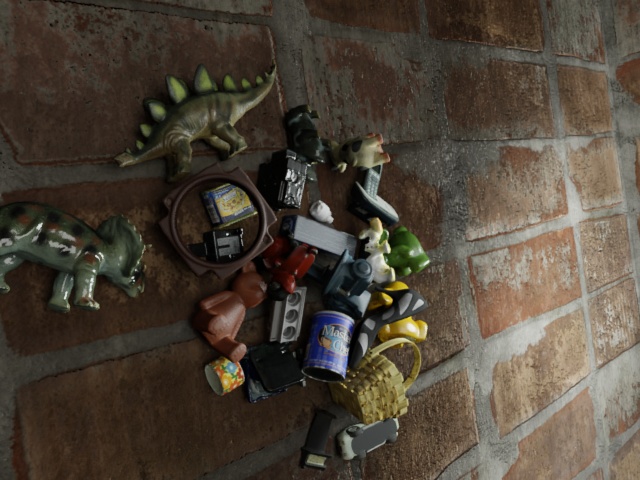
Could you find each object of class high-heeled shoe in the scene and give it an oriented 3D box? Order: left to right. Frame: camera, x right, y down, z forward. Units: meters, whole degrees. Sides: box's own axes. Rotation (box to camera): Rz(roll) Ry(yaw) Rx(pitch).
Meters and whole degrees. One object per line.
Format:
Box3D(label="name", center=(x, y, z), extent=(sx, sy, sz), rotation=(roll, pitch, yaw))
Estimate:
Box3D(label="high-heeled shoe", center=(0.166, 0.220, 1.306), extent=(0.145, 0.086, 0.249), rotation=(25, 66, 1))

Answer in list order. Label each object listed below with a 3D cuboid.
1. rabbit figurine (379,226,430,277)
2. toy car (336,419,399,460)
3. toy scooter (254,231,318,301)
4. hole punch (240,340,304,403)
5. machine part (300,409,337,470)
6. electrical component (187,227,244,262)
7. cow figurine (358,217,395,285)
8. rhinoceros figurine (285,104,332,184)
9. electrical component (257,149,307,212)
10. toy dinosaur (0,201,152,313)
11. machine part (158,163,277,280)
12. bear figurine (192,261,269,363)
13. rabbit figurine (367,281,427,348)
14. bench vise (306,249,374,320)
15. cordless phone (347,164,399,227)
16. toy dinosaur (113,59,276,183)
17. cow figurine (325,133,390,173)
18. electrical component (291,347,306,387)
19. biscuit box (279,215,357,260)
Box3D(label="rabbit figurine", center=(0.182, 0.042, 1.429), extent=(0.170, 0.121, 0.159), rotation=(-25, 99, -22))
Box3D(label="toy car", center=(0.128, 0.501, 1.382), extent=(0.201, 0.056, 0.073), rotation=(-9, 86, -41))
Box3D(label="toy scooter", center=(-0.071, 0.037, 1.164), extent=(0.135, 0.184, 0.075), rotation=(-42, 129, 12))
Box3D(label="hole punch", center=(-0.115, 0.290, 1.192), extent=(0.142, 0.092, 0.116), rotation=(-7, 58, -39))
Box3D(label="machine part", center=(-0.001, 0.479, 1.291), extent=(0.084, 0.039, 0.139), rotation=(20, 76, -28))
Box3D(label="electrical component", center=(-0.221, 0.015, 1.143), extent=(0.119, 0.048, 0.074), rotation=(-5, 89, -41))
Box3D(label="cow figurine", center=(0.130, 0.031, 1.357), extent=(0.068, 0.098, 0.167), rotation=(8, 69, -80))
Box3D(label="rhinoceros figurine", center=(-0.037, -0.228, 1.276), extent=(0.073, 0.112, 0.190), rotation=(12, 63, -66))
Box3D(label="electrical component", center=(-0.089, -0.135, 1.218), extent=(0.058, 0.115, 0.134), rotation=(17, 76, -41))
Box3D(label="toy dinosaur", center=(-0.466, 0.006, 0.908), extent=(0.404, 0.131, 0.192), rotation=(28, 57, -30))
Box3D(label="machine part", center=(-0.203, -0.036, 1.075), extent=(0.201, 0.087, 0.201), rotation=(-36, 96, -10))
Box3D(label="bear figurine", center=(-0.167, 0.142, 1.128), extent=(0.196, 0.132, 0.120), rotation=(-40, 121, -28))
Box3D(label="rabbit figurine", center=(0.193, 0.187, 1.443), extent=(0.162, 0.122, 0.173), rotation=(25, 57, -25))
Box3D(label="bench vise", center=(0.018, 0.086, 1.273), extent=(0.241, 0.223, 0.129), rotation=(29, 65, -1))
Box3D(label="cordless phone", center=(0.156, -0.139, 1.442), extent=(0.146, 0.089, 0.184), rotation=(30, 64, -33))
Box3D(label="toy dinosaur", center=(-0.233, -0.260, 1.123), extent=(0.471, 0.105, 0.198), rotation=(-35, 105, -40))
Box3D(label="cow figurine", center=(0.087, -0.214, 1.332), extent=(0.127, 0.195, 0.085), rotation=(-20, 107, -3))
Box3D(label="electrical component", center=(-0.051, 0.302, 1.259), extent=(0.063, 0.021, 0.094), rotation=(-7, 92, -61))
Box3D(label="biscuit box", center=(-0.003, -0.004, 1.313), extent=(0.202, 0.059, 0.063), rotation=(21, 74, -37))
